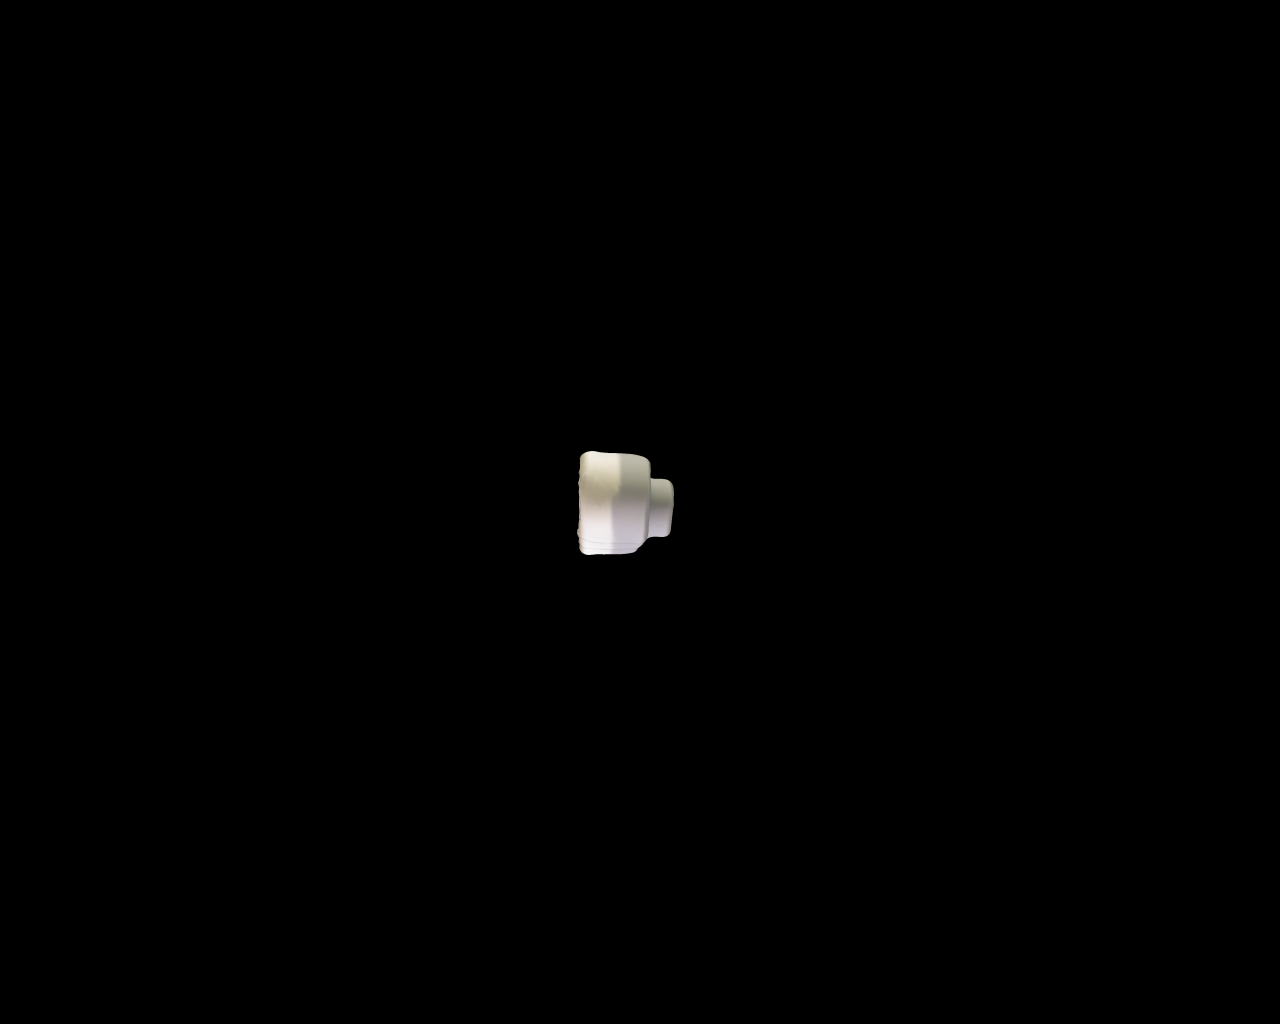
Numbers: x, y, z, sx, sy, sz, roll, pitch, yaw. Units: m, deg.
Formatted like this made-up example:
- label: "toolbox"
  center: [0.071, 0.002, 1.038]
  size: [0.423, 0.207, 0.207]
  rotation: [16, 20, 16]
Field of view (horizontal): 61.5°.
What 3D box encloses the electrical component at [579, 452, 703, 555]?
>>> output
- label: "electrical component"
  center: [0.001, -0.003, 0.650]
  size: [0.074, 0.052, 0.138]
  rotation: [0, -7, -4]
